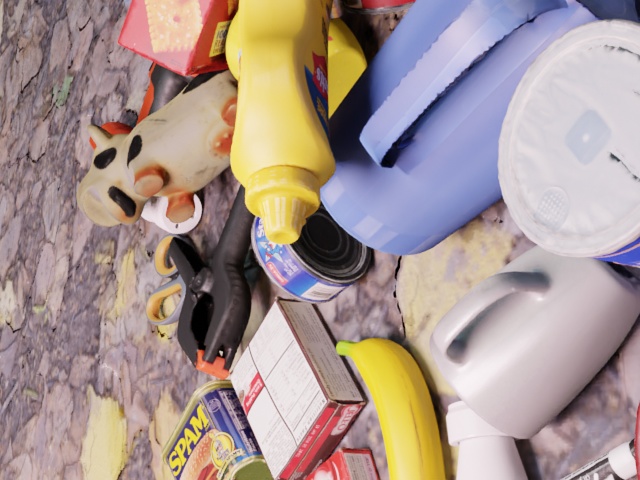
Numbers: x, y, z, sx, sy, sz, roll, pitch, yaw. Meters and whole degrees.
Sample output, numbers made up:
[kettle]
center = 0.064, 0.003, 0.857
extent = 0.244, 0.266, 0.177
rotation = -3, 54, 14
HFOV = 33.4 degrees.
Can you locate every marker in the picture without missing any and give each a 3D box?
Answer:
[marker]
center = 0.151, 0.130, 0.583
extent = 0.121, 0.020, 0.020
rotation = -45, 48, 39

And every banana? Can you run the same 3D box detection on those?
[banana]
center = 0.055, 0.142, 0.703
extent = 0.070, 0.037, 0.198
rotation = 121, 143, -53

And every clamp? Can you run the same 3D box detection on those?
[clamp]
center = -0.094, 0.040, 0.896
extent = 0.120, 0.039, 0.171
rotation = -33, 41, 45

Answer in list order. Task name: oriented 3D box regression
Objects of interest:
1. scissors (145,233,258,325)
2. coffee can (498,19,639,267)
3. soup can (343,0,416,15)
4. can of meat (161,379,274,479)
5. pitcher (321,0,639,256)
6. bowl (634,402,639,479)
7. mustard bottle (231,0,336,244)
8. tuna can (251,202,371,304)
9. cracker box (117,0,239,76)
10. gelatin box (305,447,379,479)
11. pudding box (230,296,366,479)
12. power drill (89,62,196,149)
[scissors]
center = -0.104, 0.013, 0.967
extent = 0.202, 0.016, 0.096
rotation = -37, 52, 41
[coffee can]
center = 0.168, -0.034, 0.493
extent = 0.103, 0.140, 0.103
rotation = -17, 69, 52
[soup can]
center = 0.038, -0.195, 0.640
extent = 0.069, 0.068, 0.102
rotation = 30, 139, 53
[can of meat]
center = -0.076, 0.177, 0.856
extent = 0.102, 0.057, 0.084
rotation = -60, 43, 27
[pitcher]
center = 0.088, -0.088, 0.610
extent = 0.243, 0.149, 0.145
rotation = -45, 34, 47
[bowl]
center = 0.220, 0.092, 0.465
extent = 0.162, 0.055, 0.162
rotation = -17, 68, 51
[mustard bottle]
center = -0.021, -0.085, 0.613
extent = 0.096, 0.058, 0.191
rotation = 79, -171, -61
[tuna can]
center = -0.005, 0.001, 0.772
extent = 0.034, 0.086, 0.086
rotation = -38, 53, 42
[cracker box]
center = -0.065, -0.242, 0.847
extent = 0.072, 0.164, 0.214
rotation = 27, 107, 8
[gelatin box]
center = 0.016, 0.200, 0.744
extent = 0.073, 0.030, 0.089
rotation = -47, 47, 37
[pudding box]
center = -0.020, 0.113, 0.808
extent = 0.090, 0.039, 0.113
rotation = -58, 43, 28
[power drill]
center = -0.167, -0.158, 1.057
extent = 0.185, 0.057, 0.188
rotation = 51, 123, 46
